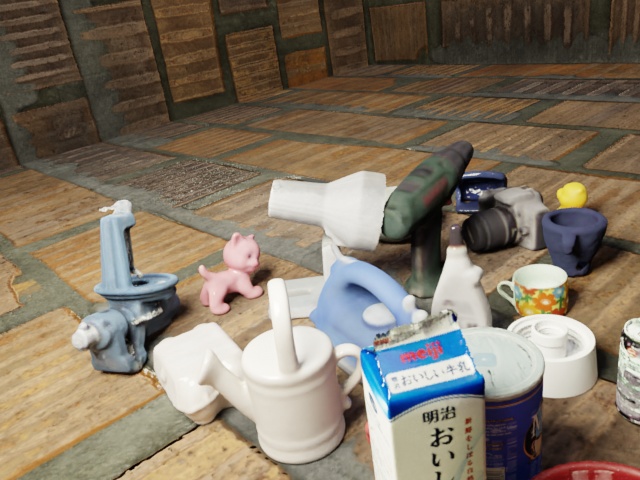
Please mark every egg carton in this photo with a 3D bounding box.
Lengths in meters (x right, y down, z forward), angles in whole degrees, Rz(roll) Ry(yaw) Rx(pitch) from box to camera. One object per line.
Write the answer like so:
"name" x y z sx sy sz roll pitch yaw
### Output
"egg carton" -0.151 0.167 0.737 0.107 0.069 0.149 -21 27 -26

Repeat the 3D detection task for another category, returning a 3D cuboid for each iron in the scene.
"iron" 0.084 0.099 0.719 0.119 0.142 0.257 -21 27 -26

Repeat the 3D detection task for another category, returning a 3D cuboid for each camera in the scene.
"camera" 0.313 -0.040 1.006 0.137 0.101 0.142 -15 25 -15

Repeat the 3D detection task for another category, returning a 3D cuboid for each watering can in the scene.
"watering can" -0.041 0.136 0.614 0.173 0.194 0.100 -19 26 -22

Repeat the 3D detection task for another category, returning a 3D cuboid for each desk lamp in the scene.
"desk lamp" 0.008 0.003 0.872 0.203 0.214 0.118 -7 24 4

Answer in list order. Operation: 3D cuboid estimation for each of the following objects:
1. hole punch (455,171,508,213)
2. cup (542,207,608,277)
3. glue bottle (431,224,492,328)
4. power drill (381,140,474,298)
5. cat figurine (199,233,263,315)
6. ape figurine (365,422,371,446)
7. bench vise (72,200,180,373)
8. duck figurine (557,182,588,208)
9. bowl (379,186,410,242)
"hole punch" 0.327 -0.111 1.173 0.108 0.091 0.101 1 25 20
"cup" 0.383 0.013 0.869 0.091 0.095 0.118 5 27 27
"glue bottle" 0.179 0.060 0.736 0.078 0.173 0.037 5 27 28
"power drill" 0.176 -0.027 0.890 0.075 0.209 0.230 12 31 39
"cat figurine" -0.145 0.044 0.952 0.128 0.118 0.067 -26 29 -34
"ape figurine" 0.083 0.182 0.596 0.078 0.092 0.076 -12 24 -6
"bench vise" -0.275 0.065 0.820 0.121 0.220 0.207 -8 24 1
"duck figurine" 0.454 -0.058 1.017 0.077 0.086 0.104 -11 24 -6
"bowl" 0.140 -0.042 1.103 0.167 0.075 0.167 -7 24 3
